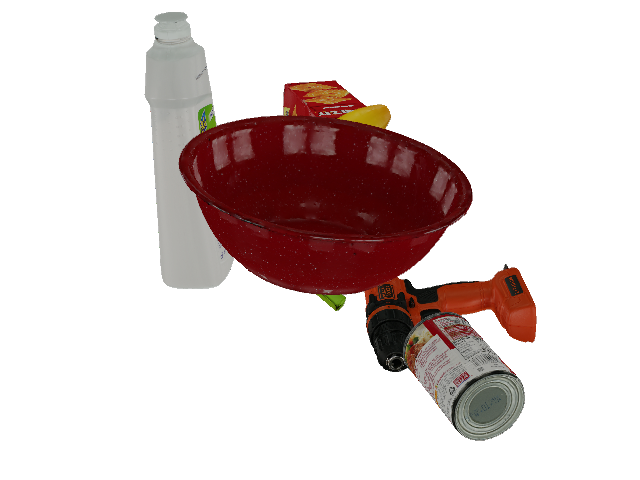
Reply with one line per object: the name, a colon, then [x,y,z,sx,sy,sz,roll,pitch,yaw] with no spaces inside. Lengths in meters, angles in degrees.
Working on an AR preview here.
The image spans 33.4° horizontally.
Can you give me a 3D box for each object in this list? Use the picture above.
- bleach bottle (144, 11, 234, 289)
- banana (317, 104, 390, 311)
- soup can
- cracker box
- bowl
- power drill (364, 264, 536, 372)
bleach bottle: [-0.122,-0.085,0.974,0.068,0.251,0.102,0,29,5]
banana: [0.002,-0.034,0.805,0.069,0.197,0.037,18,-34,-4]
soup can: [0.122,0.114,0.910,0.068,0.068,0.102,0,25,-21]
cracker box: [0.008,-0.077,1.166,0.072,0.164,0.214,-5,18,-8]
bowl: [0.000,-0.015,0.596,0.162,0.055,0.162,6,27,-3]
power drill: [0.144,0.085,1.208,0.187,0.057,0.184,-3,27,-1]
